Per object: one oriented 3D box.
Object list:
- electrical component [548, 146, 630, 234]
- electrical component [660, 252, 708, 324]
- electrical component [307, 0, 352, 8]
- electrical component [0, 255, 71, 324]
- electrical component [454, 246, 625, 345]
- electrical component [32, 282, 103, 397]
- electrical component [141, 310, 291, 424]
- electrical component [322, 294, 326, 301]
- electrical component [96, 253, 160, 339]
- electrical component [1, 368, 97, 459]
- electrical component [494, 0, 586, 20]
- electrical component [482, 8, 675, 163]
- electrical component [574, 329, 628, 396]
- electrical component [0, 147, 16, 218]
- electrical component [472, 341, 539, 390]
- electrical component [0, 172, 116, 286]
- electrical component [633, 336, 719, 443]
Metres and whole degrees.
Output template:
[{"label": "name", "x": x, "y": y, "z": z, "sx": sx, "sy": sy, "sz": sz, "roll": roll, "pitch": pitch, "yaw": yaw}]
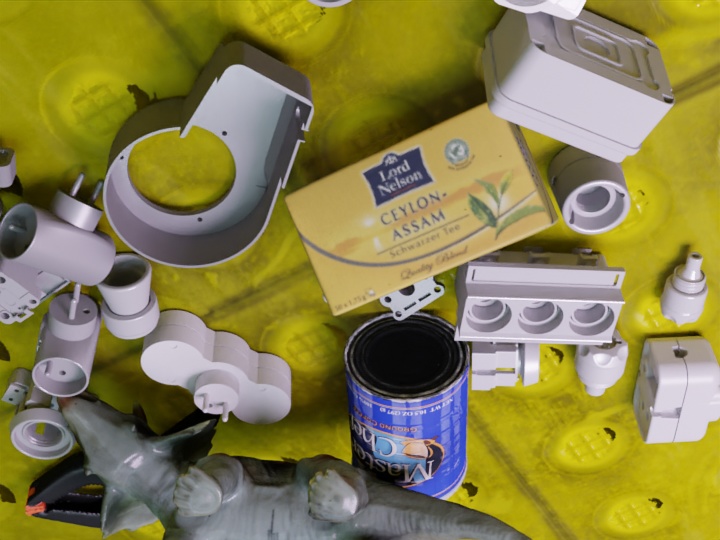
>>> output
[{"label": "electrical component", "x": 0.171, "y": -0.060, "z": 0.798, "sx": 0.055, "sy": 0.047, "sz": 0.055, "roll": -2, "pitch": 131, "yaw": -2}, {"label": "electrical component", "x": 0.266, "y": 0.013, "z": 0.875, "sx": 0.035, "sy": 0.035, "sz": 0.061, "roll": 0, "pitch": 128, "yaw": -3}, {"label": "electrical component", "x": -0.019, "y": -0.195, "z": 0.666, "sx": 0.045, "sy": 0.055, "sz": 0.045, "roll": -2, "pitch": 131, "yaw": -2}, {"label": "electrical component", "x": -0.266, "y": 0.003, "z": 0.818, "sx": 0.042, "sy": 0.063, "sz": 0.081, "roll": -31, "pitch": 126, "yaw": 23}, {"label": "electrical component", "x": 0.139, "y": 0.019, "z": 0.854, "sx": 0.121, "sy": 0.063, "sz": 0.078, "roll": 2, "pitch": 131, "yaw": -5}, {"label": "electrical component", "x": -0.229, "y": 0.045, "z": 0.848, "sx": 0.044, "sy": 0.077, "sz": 0.079, "roll": 10, "pitch": 129, "yaw": -11}, {"label": "electrical component", "x": -0.119, "y": 0.094, "z": 0.898, "sx": 0.138, "sy": 0.073, "sz": 0.052, "roll": 29, "pitch": 123, "yaw": -25}, {"label": "electrical component", "x": 0.000, "y": 0.000, "z": 0.845, "sx": 0.040, "sy": 0.040, "sz": 0.078, "roll": 33, "pitch": 122, "yaw": -27}, {"label": "electrical component", "x": -0.184, "y": 0.021, "z": 0.851, "sx": 0.045, "sy": 0.045, "sz": 0.055, "roll": -2, "pitch": 132, "yaw": -1}, {"label": "electrical component", "x": -0.269, "y": 0.125, "z": 0.928, "sx": 0.078, "sy": 0.057, "sz": 0.058, "roll": 25, "pitch": 125, "yaw": -22}, {"label": "electrical component", "x": 0.102, "y": -0.197, "z": 0.670, "sx": 0.089, "sy": 0.055, "sz": 0.050, "roll": 14, "pitch": 129, "yaw": -14}, {"label": "electrical component", "x": 0.142, "y": -0.128, "z": 0.715, "sx": 0.113, "sy": 0.078, "sz": 0.057, "roll": 18, "pitch": 134, "yaw": -18}, {"label": "electrical component", "x": 0.206, "y": 0.082, "z": 0.926, "sx": 0.043, "sy": 0.043, "sz": 0.062, "roll": -2, "pitch": 132, "yaw": -1}, {"label": "electrical component", "x": -0.287, "y": -0.059, "z": 0.768, "sx": 0.078, "sy": 0.058, "sz": 0.057, "roll": 4, "pitch": 127, "yaw": -7}, {"label": "electrical component", "x": 0.123, "y": 0.074, "z": 0.914, "sx": 0.055, "sy": 0.048, "sz": 0.066, "roll": 1, "pitch": 131, "yaw": 6}, {"label": "electrical component", "x": -0.216, "y": -0.034, "z": 0.796, "sx": 0.077, "sy": 0.043, "sz": 0.079, "roll": 25, "pitch": 93, "yaw": -54}, {"label": "electrical component", "x": 0.280, "y": 0.105, "z": 0.942, "sx": 0.059, "sy": 0.053, "sz": 0.095, "roll": -3, "pitch": 131, "yaw": -1}]
